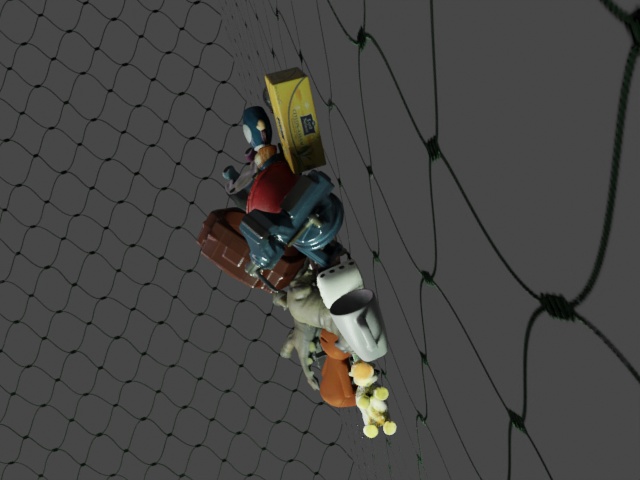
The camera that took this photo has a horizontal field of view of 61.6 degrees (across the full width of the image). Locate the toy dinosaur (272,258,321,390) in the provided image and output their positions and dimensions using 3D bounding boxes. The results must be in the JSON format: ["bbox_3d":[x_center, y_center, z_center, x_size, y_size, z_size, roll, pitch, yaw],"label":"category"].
[{"bbox_3d":[-0.032,0.151,1.409,0.198,0.105,0.471,-37,54,47],"label":"toy dinosaur"}]

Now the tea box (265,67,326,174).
[{"bbox_3d":[-0.045,-0.220,0.989,0.098,0.068,0.169,-117,13,-61],"label":"tea box"}]

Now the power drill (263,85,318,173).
[{"bbox_3d":[-0.068,-0.242,1.148,0.232,0.086,0.207,-155,56,-78],"label":"power drill"}]

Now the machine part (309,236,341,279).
[{"bbox_3d":[-0.002,-0.004,1.190,0.179,0.056,0.179,170,89,-82],"label":"machine part"}]

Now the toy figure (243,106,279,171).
[{"bbox_3d":[-0.117,-0.195,1.101,0.064,0.058,0.154,12,-119,-77],"label":"toy figure"}]

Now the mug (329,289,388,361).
[{"bbox_3d":[0.077,0.149,0.891,0.107,0.081,0.110,64,173,-19],"label":"mug"}]

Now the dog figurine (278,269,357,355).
[{"bbox_3d":[0.010,0.156,1.072,0.191,0.172,0.121,-103,-10,-55],"label":"dog figurine"}]

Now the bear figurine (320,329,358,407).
[{"bbox_3d":[0.057,0.263,1.196,0.120,0.132,0.195,16,104,57],"label":"bear figurine"}]

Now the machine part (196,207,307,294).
[{"bbox_3d":[-0.139,0.019,1.120,0.201,0.087,0.201,33,-164,9],"label":"machine part"}]

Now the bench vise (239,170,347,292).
[{"bbox_3d":[-0.028,-0.003,0.978,0.129,0.223,0.240,23,170,37],"label":"bench vise"}]

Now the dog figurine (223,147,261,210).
[{"bbox_3d":[-0.105,-0.102,1.229,0.219,0.108,0.192,37,-161,-35],"label":"dog figurine"}]

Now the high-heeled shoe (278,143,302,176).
[{"bbox_3d":[-0.075,-0.162,1.376,0.249,0.086,0.145,-110,2,-64],"label":"high-heeled shoe"}]

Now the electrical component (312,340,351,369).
[{"bbox_3d":[0.016,0.289,1.489,0.115,0.134,0.058,-114,6,-51],"label":"electrical component"}]

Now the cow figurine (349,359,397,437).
[{"bbox_3d":[0.104,0.314,1.115,0.098,0.068,0.167,-106,2,-80],"label":"cow figurine"}]

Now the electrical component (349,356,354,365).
[{"bbox_3d":[0.097,0.345,1.451,0.094,0.021,0.063,-115,10,-59],"label":"electrical component"}]
